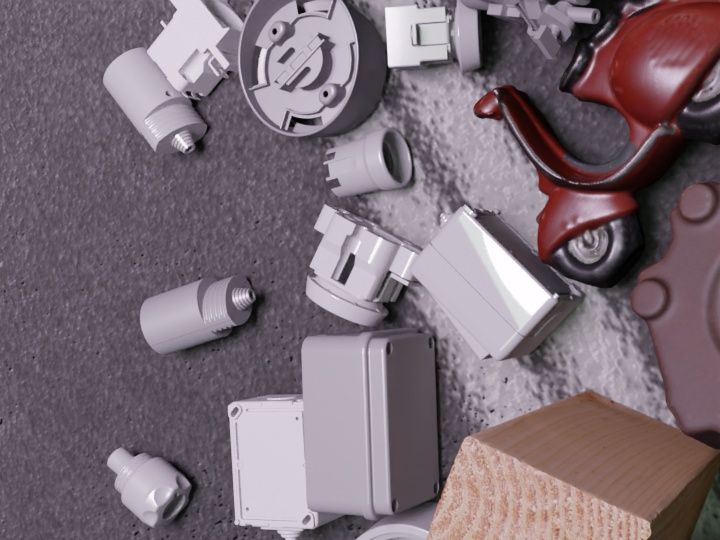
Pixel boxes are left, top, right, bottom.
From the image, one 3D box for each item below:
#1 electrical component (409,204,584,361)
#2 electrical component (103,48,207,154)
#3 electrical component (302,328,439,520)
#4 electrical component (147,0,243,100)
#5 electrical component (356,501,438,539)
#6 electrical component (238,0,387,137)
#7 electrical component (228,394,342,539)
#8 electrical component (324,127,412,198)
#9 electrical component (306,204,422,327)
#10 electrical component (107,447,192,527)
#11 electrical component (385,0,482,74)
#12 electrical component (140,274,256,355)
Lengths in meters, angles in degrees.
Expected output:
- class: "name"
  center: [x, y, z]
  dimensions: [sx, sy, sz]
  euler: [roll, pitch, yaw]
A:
- class: "electrical component"
  center: [0.076, 0.006, 0.654]
  dimensions: [0.096, 0.062, 0.061]
  euler: [47, 109, 19]
- class: "electrical component"
  center: [-0.144, -0.116, 0.772]
  dimensions: [0.043, 0.043, 0.081]
  euler: [-44, 72, 19]
- class: "electrical component"
  center: [0.008, 0.094, 0.679]
  dimensions: [0.057, 0.078, 0.113]
  euler: [-3, 89, 29]
- class: "electrical component"
  center: [-0.112, -0.159, 0.758]
  dimensions: [0.064, 0.042, 0.081]
  euler: [-46, 71, 23]
- class: "electrical component"
  center: [0.035, 0.205, 0.675]
  dimensions: [0.108, 0.060, 0.108]
  euler: [0, 90, 26]
- class: "electrical component"
  center: [-0.033, -0.136, 0.706]
  dimensions: [0.099, 0.064, 0.099]
  euler: [0, 89, 26]
- class: "electrical component"
  center: [-0.044, 0.131, 0.713]
  dimensions: [0.062, 0.061, 0.096]
  euler: [-4, 88, 26]
- class: "electrical component"
  center: [0.005, -0.068, 0.703]
  dimensions: [0.046, 0.040, 0.040]
  euler: [-12, 85, 32]
- class: "electrical component"
  center: [0.000, 0.000, 0.694]
  dimensions: [0.078, 0.058, 0.057]
  euler: [29, 100, 25]
- class: "electrical component"
  center: [-0.156, 0.153, 0.778]
  dimensions: [0.062, 0.043, 0.043]
  euler: [34, 104, 23]
- class: "electrical component"
  center: [0.047, -0.146, 0.671]
  dimensions: [0.055, 0.066, 0.048]
  euler: [-2, 98, 10]
- class: "electrical component"
  center: [-0.109, 0.029, 0.755]
  dimensions: [0.081, 0.043, 0.043]
  euler: [-18, 82, 25]
